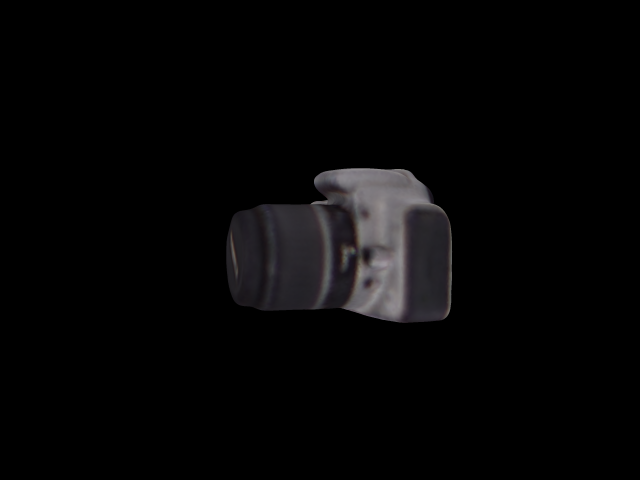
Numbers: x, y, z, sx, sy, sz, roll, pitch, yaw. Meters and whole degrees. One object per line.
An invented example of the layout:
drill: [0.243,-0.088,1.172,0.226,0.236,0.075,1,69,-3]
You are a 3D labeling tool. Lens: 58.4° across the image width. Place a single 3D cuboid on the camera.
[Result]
camera: [0.004,0.001,0.400,0.137,0.101,0.143,0,0,-21]
